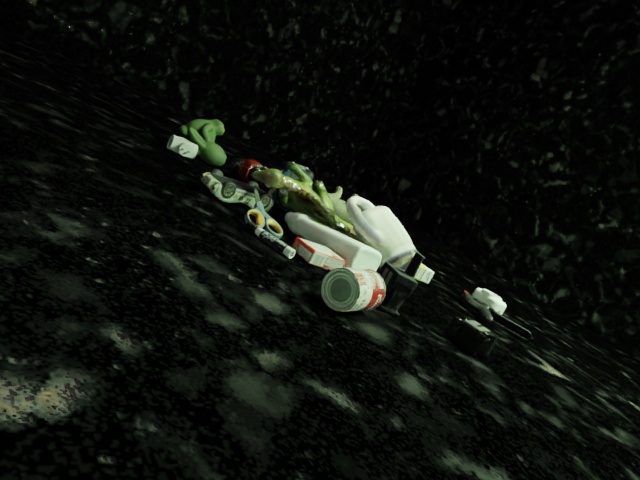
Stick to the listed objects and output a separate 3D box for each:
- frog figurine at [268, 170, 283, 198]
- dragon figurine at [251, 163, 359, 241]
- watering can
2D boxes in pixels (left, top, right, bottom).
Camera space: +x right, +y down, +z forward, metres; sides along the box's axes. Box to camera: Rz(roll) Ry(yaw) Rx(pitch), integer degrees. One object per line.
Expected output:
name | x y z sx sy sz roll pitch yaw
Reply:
frog figurine | -0.093 -0.170 1.594 0.137 0.120 0.162 8 22 -4
dragon figurine | 0.004 -0.064 1.280 0.407 0.121 0.246 34 9 -20
watering can | 0.168 -0.008 1.281 0.227 0.103 0.346 59 18 18
